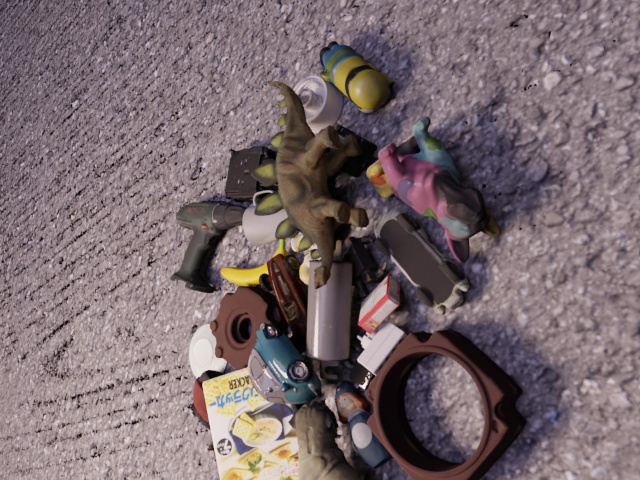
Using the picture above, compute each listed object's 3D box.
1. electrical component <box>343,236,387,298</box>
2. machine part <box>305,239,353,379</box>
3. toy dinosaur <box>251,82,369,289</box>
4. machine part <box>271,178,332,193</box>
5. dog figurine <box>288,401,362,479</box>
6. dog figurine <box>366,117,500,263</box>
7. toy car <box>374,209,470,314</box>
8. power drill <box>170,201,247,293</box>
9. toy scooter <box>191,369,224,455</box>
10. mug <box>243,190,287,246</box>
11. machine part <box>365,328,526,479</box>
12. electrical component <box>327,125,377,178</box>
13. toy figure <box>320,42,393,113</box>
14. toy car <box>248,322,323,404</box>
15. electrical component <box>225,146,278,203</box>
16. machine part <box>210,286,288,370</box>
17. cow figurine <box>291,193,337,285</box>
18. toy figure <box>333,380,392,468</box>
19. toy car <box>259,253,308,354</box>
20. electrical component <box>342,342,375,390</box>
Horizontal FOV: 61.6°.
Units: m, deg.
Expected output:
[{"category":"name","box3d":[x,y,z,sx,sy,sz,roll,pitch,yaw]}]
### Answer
[{"category":"electrical component","box3d":[0.077,0.042,0.958,0.102,0.045,0.078,61,146,32]},{"category":"machine part","box3d":[0.016,0.120,0.934,0.079,0.079,0.243,3,90,39]},{"category":"toy dinosaur","box3d":[-0.030,-0.126,0.959,0.199,0.105,0.471,-22,58,30]},{"category":"machine part","box3d":[-0.042,-0.122,1.064,0.139,0.039,0.084,11,93,14]},{"category":"dog figurine","box3d":[0.026,0.366,0.861,0.172,0.121,0.190,-5,89,37]},{"category":"dog figurine","box3d":[0.182,-0.068,0.856,0.108,0.191,0.219,-34,83,-13]},{"category":"toy car","box3d":[0.163,0.032,0.882,0.073,0.056,0.202,-49,58,19]},{"category":"power drill","box3d":[-0.254,0.011,1.201,0.232,0.086,0.207,14,94,41]},{"category":"toy scooter","box3d":[-0.206,0.362,1.097,0.184,0.075,0.135,31,99,33]},{"category":"mug","box3d":[-0.091,-0.047,1.084,0.107,0.080,0.109,-7,86,26]},{"category":"machine part","box3d":[0.180,0.251,0.806,0.201,0.087,0.201,45,107,35]},{"category":"electrical component","box3d":[0.066,-0.156,1.001,0.119,0.047,0.074,45,110,37]},{"category":"toy figure","box3d":[0.058,-0.309,1.010,0.082,0.089,0.180,-52,57,26]},{"category":"toy car","box3d":[-0.073,0.228,0.941,0.103,0.109,0.162,-38,69,-11]},{"category":"electrical component","box3d":[-0.140,-0.139,1.154,0.134,0.058,0.115,1,84,39]},{"category":"machine part","box3d":[-0.147,0.180,1.098,0.179,0.056,0.179,-8,76,36]},{"category":"cow figurine","box3d":[-0.001,-0.002,1.014,0.098,0.068,0.167,-16,72,29]},{"category":"toy figure","box3d":[0.068,0.303,0.905,0.064,0.057,0.155,-27,56,-11]},{"category":"toy car","box3d":[-0.052,0.122,1.020,0.089,0.053,0.202,-35,74,31]},{"category":"electrical component","box3d":[0.081,0.221,0.930,0.094,0.021,0.063,32,101,38]}]
